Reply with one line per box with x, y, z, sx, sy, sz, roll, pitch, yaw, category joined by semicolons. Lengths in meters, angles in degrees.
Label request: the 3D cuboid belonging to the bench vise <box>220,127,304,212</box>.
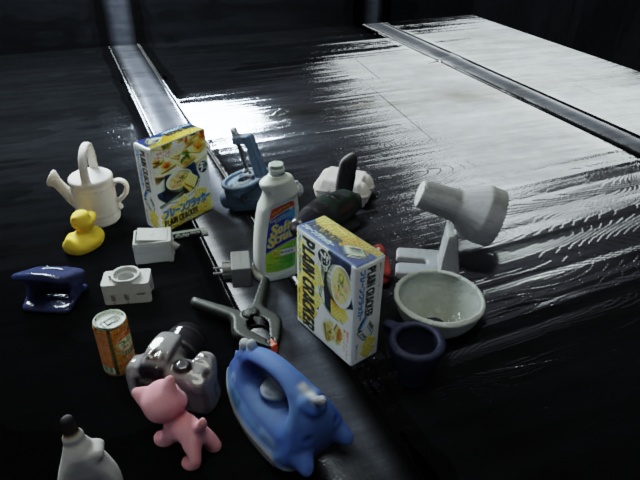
-0.142;-0.163;1.368;0.207;0.220;0.121;0;33;-1;bench vise

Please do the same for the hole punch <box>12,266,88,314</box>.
-0.520;0.079;1.105;0.108;0.091;0.101;3;33;3;hole punch

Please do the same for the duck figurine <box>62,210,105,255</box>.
-0.527;-0.023;1.265;0.077;0.086;0.105;12;35;17;duck figurine

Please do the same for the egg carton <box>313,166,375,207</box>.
0.063;-0.137;1.472;0.150;0.069;0.107;10;34;14;egg carton

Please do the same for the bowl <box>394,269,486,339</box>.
0.217;0.131;1.062;0.167;0.075;0.167;1;33;0;bowl

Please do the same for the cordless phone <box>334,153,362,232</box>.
0.035;-0.101;1.311;0.093;0.185;0.148;20;38;27;cordless phone

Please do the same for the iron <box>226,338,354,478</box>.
-0.069;0.220;0.856;0.119;0.141;0.257;-26;42;-35;iron

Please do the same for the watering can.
-0.539;-0.132;1.332;0.173;0.194;0.100;-14;36;-22;watering can

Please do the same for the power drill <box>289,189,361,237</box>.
0.010;0.004;1.128;0.075;0.208;0.230;16;36;22;power drill

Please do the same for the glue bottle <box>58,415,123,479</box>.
-0.300;0.282;0.725;0.078;0.173;0.037;-9;34;-14;glue bottle

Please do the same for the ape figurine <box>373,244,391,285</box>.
0.113;0.049;1.168;0.076;0.092;0.077;-27;42;-36;ape figurine

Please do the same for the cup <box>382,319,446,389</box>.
0.146;0.191;0.949;0.092;0.095;0.117;-26;42;-35;cup

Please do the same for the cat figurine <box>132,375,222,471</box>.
-0.208;0.251;0.826;0.127;0.118;0.067;22;38;28;cat figurine

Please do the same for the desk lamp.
0.263;-0.019;1.166;0.203;0.214;0.118;4;33;5;desk lamp

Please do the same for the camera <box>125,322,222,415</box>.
-0.223;0.193;0.930;0.143;0.101;0.137;8;34;11;camera
